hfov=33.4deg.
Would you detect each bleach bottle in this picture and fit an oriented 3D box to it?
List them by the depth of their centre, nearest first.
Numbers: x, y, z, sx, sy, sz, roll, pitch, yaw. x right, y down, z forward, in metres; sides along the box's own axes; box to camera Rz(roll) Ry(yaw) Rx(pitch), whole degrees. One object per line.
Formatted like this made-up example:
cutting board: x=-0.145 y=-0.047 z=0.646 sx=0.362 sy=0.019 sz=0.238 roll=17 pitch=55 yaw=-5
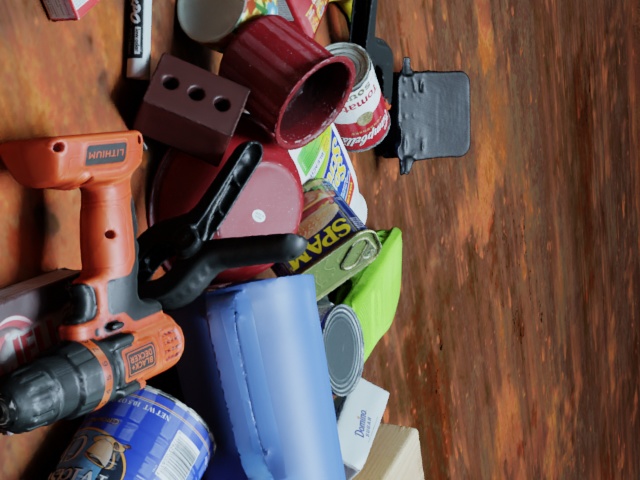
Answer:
bleach bottle: x=-0.003 y=-0.068 z=1.104 sx=0.250 sy=0.068 sz=0.102 roll=50 pitch=56 yaw=-57

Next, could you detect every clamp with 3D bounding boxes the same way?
clamp: x=-0.089 y=0.009 z=0.835 sx=0.171 sy=0.120 sz=0.039 roll=-42 pitch=136 yaw=6
clamp: x=0.032 y=-0.186 z=1.168 sx=0.164 sy=0.036 sz=0.210 roll=-54 pitch=153 yaw=-13

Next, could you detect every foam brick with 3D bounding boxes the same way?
foam brick: x=-0.104 y=-0.105 z=0.862 sx=0.051 sy=0.078 sz=0.053 roll=123 pitch=-13 yaw=-59

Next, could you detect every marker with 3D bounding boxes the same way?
marker: x=-0.143 y=-0.190 z=0.854 sx=0.020 sy=0.020 sz=0.121 roll=-2 pitch=95 yaw=-63

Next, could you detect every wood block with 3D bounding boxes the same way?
wood block: x=0.038 y=0.301 z=1.202 sx=0.205 sy=0.091 sz=0.090 roll=-45 pitch=132 yaw=-53

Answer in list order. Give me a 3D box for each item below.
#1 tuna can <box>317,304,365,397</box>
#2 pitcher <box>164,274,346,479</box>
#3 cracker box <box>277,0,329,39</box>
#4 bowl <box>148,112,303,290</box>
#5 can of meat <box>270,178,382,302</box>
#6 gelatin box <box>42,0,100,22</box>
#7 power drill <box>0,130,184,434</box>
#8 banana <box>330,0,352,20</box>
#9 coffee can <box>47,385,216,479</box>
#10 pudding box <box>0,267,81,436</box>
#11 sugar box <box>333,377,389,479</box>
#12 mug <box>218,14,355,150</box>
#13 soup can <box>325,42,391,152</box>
tuna can: x=0.008 y=0.103 z=0.999 sx=0.086 sy=0.034 sz=0.086 roll=10 pitch=79 yaw=-61
pitcher: x=-0.048 y=0.154 z=0.885 sx=0.148 sy=0.145 sz=0.243 roll=-6 pitch=80 yaw=-42
cracker box: x=-0.047 y=-0.311 z=0.975 sx=0.213 sy=0.072 sz=0.164 roll=61 pitch=40 yaw=-46
bowl: x=-0.067 y=-0.028 z=0.926 sx=0.161 sy=0.055 sz=0.162 roll=-14 pitch=113 yaw=-38
can of meat: x=-0.007 y=0.001 z=1.024 sx=0.102 sy=0.084 sz=0.057 roll=-35 pitch=148 yaw=-3
gelatin box: x=-0.180 y=-0.213 z=0.765 sx=0.073 sy=0.030 sz=0.089 roll=-58 pitch=142 yaw=-41
power drill: x=-0.165 y=0.023 z=0.720 sx=0.184 sy=0.057 sz=0.188 roll=-22 pitch=108 yaw=-64
banana: x=0.009 y=-0.258 z=1.132 sx=0.197 sy=0.037 sz=0.069 roll=-17 pitch=108 yaw=-62
coffee can: x=-0.152 y=0.191 z=0.791 sx=0.140 sy=0.103 sz=0.103 roll=-63 pitch=145 yaw=-39
pudding box: x=-0.199 y=0.075 z=0.751 sx=0.113 sy=0.039 sz=0.090 roll=-28 pitch=116 yaw=-61
sugar box: x=0.007 y=0.216 z=1.071 sx=0.176 sy=0.048 sz=0.093 roll=-52 pitch=-170 yaw=52
mug: x=-0.030 y=-0.130 z=0.908 sx=0.093 sy=0.082 sz=0.117 roll=-41 pitch=156 yaw=-19
soup can: x=0.030 y=-0.146 z=1.091 sx=0.102 sy=0.069 sz=0.068 roll=63 pitch=39 yaw=-58
